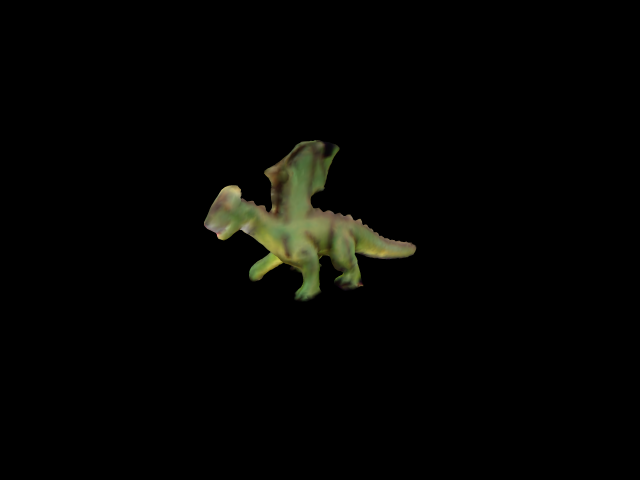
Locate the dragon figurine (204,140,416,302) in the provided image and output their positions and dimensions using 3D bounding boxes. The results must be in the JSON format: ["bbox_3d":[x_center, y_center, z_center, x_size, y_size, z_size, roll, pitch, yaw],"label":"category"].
[{"bbox_3d":[0.003,-0.043,0.850,0.413,0.239,0.123,-14,24,-31],"label":"dragon figurine"}]
